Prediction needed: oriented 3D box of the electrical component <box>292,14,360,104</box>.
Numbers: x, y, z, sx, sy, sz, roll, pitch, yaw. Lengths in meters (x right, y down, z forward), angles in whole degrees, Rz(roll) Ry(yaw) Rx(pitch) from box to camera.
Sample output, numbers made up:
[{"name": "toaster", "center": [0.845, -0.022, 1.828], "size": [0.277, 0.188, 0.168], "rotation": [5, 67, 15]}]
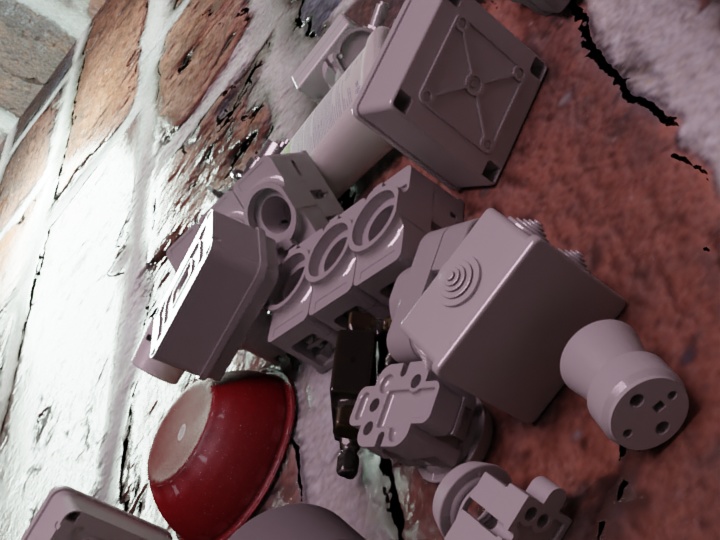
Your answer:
[{"name": "electrical component", "center": [-0.019, -0.197, 1.059], "size": [0.083, 0.047, 0.075], "rotation": [-50, 28, 15]}]

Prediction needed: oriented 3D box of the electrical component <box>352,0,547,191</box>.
[{"name": "electrical component", "center": [0.065, -0.130, 0.773], "size": [0.056, 0.109, 0.108], "rotation": [2, 63, 57]}]

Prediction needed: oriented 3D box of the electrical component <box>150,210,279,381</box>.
[{"name": "electrical component", "center": [-0.113, 0.021, 0.840], "size": [0.113, 0.057, 0.078], "rotation": [-59, 20, 21]}]

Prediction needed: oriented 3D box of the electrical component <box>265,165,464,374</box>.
[{"name": "electrical component", "center": [0.000, 0.000, 0.793], "size": [0.150, 0.062, 0.089], "rotation": [-34, 35, 39]}]

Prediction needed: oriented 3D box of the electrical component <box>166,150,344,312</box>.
[{"name": "electrical component", "center": [-0.089, -0.021, 0.919], "size": [0.150, 0.062, 0.089], "rotation": [-39, 76, 32]}]

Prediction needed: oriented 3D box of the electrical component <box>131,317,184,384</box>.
[{"name": "electrical component", "center": [-0.188, 0.078, 1.037], "size": [0.047, 0.055, 0.055], "rotation": [-62, 26, -1]}]

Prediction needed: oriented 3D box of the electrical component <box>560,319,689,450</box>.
[{"name": "electrical component", "center": [0.130, 0.056, 0.530], "size": [0.045, 0.045, 0.055], "rotation": [-51, 27, 12]}]

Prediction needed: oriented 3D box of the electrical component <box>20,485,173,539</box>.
[{"name": "electrical component", "center": [-0.205, 0.225, 0.838], "size": [0.078, 0.113, 0.057], "rotation": [-59, 29, -4]}]

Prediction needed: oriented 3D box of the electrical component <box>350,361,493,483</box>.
[{"name": "electrical component", "center": [0.040, 0.091, 0.631], "size": [0.078, 0.057, 0.058], "rotation": [-14, 49, 54]}]

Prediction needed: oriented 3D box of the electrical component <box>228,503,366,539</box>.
[{"name": "electrical component", "center": [-0.027, 0.189, 0.588], "size": [0.060, 0.108, 0.108], "rotation": [13, 72, 56]}]

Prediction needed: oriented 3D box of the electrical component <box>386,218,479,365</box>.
[{"name": "electrical component", "center": [0.058, 0.020, 0.681], "size": [0.059, 0.054, 0.095], "rotation": [-15, 48, 54]}]

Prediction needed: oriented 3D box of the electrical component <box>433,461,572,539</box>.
[{"name": "electrical component", "center": [0.069, 0.129, 0.554], "size": [0.066, 0.048, 0.055], "rotation": [-58, 34, -2]}]

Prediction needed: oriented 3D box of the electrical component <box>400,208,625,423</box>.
[{"name": "electrical component", "center": [0.082, 0.025, 0.588], "size": [0.099, 0.100, 0.048], "rotation": [-54, 39, 7]}]

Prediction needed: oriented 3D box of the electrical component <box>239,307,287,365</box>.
[{"name": "electrical component", "center": [-0.081, 0.054, 0.890], "size": [0.040, 0.046, 0.040], "rotation": [-40, 31, 31]}]

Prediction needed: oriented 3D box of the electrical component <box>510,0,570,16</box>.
[{"name": "electrical component", "center": [0.135, -0.233, 0.826], "size": [0.050, 0.056, 0.089], "rotation": [-54, 26, 6]}]
